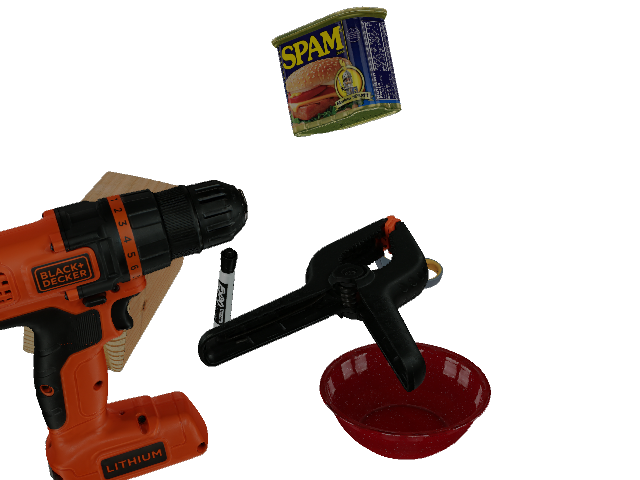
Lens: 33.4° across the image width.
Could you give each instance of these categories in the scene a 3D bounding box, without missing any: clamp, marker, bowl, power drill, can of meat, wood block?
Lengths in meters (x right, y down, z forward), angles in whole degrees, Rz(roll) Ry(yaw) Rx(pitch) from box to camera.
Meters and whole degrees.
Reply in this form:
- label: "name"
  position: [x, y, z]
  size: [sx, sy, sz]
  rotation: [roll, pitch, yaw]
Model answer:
- label: "clamp"
  position: [0.013, 0.041, 0.791]
  size: [0.165, 0.036, 0.209]
  rotation: [2, 29, 17]
- label: "marker"
  position: [-0.107, 0.057, 1.207]
  size: [0.020, 0.121, 0.020]
  rotation: [6, 38, -5]
- label: "bowl"
  position: [0.080, 0.160, 1.019]
  size: [0.162, 0.055, 0.162]
  rotation: [-1, 26, 0]
- label: "power drill"
  position: [-0.124, 0.059, 0.677]
  size: [0.184, 0.187, 0.057]
  rotation: [-15, 28, -12]
- label: "can of meat"
  position: [0.014, -0.138, 0.886]
  size: [0.102, 0.084, 0.057]
  rotation: [-12, -2, 42]
- label: "wood block"
  position: [-0.188, 0.021, 0.972]
  size: [0.090, 0.091, 0.206]
  rotation: [12, 25, 3]

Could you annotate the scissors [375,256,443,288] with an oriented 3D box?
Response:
- label: "scissors"
  position: [0.066, 0.040, 1.278]
  size: [0.201, 0.016, 0.096]
  rotation: [-10, 41, -42]
